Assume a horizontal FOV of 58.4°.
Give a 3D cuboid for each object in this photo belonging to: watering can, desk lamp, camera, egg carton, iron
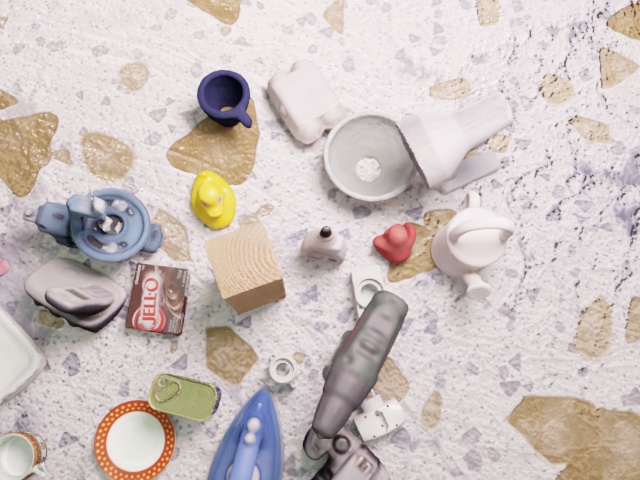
[{"bbox_3d":[0.253,0.006,0.928,0.101,0.194,0.173,-19,78,-6],"label":"watering can"},{"bbox_3d":[0.222,-0.159,0.955,0.203,0.213,0.118,-25,79,-7],"label":"desk lamp"},{"bbox_3d":[0.019,0.364,0.886,0.143,0.101,0.137,43,79,7],"label":"camera"},{"bbox_3d":[-0.026,-0.251,1.040,0.107,0.069,0.150,-31,80,-8],"label":"egg carton"},{"bbox_3d":[-0.115,0.350,0.863,0.118,0.141,0.258,11,77,1],"label":"iron"}]

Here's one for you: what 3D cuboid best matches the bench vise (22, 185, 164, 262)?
[{"bbox_3d":[-0.370,-0.023,0.898,0.207,0.220,0.121,-9,78,-4],"label":"bench vise"}]

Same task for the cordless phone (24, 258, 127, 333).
[{"bbox_3d":[-0.397,0.078,0.892,0.147,0.185,0.094,26,78,4],"label":"cordless phone"}]

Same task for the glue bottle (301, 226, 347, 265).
[{"bbox_3d":[0.009,0.003,0.930,0.078,0.173,0.037,15,77,2],"label":"glue bottle"}]

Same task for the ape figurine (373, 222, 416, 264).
[{"bbox_3d":[0.130,-0.002,0.978,0.078,0.092,0.076,-4,77,-3],"label":"ape figurine"}]

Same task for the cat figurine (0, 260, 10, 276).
[{"bbox_3d":[-0.573,0.029,0.930,0.128,0.118,0.067,-32,80,-9],"label":"cat figurine"}]

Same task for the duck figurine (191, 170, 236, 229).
[{"bbox_3d":[-0.188,-0.077,0.985,0.077,0.086,0.104,-19,79,-6],"label":"duck figurine"}]

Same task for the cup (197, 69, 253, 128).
[{"bbox_3d":[-0.157,-0.232,1.017,0.092,0.095,0.117,-41,82,-10],"label":"cup"}]

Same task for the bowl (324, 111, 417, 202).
[{"bbox_3d":[0.088,-0.138,1.016,0.167,0.075,0.167,1,77,-2],"label":"bowl"}]

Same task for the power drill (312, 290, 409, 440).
[{"bbox_3d":[0.055,0.189,0.872,0.075,0.208,0.230,29,78,5],"label":"power drill"}]
